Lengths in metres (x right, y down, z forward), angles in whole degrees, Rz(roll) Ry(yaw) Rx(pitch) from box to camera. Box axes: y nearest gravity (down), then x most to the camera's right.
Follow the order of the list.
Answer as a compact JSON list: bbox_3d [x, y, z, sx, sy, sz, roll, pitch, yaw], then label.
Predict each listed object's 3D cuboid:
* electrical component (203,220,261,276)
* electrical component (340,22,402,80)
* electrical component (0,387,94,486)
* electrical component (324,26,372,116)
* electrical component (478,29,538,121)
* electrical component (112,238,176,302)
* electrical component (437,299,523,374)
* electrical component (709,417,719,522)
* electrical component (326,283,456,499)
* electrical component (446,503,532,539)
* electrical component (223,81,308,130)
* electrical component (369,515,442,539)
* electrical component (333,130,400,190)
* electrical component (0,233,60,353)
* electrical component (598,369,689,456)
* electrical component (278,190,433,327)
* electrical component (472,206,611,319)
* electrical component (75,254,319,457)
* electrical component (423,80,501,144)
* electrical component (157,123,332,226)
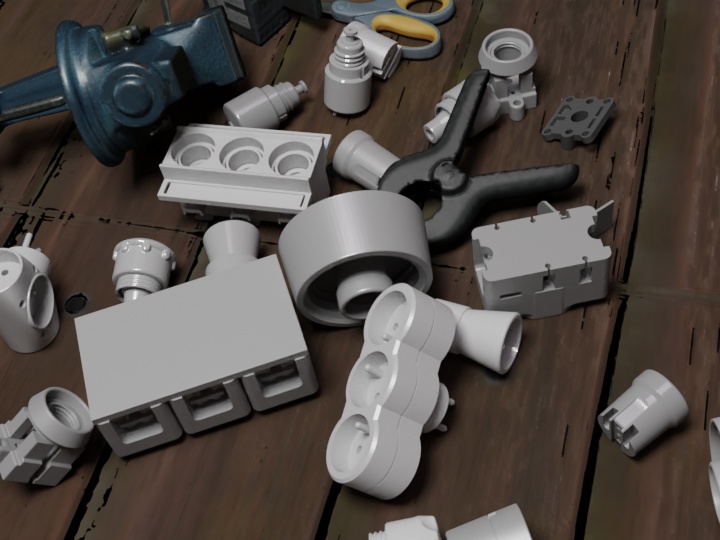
[{"bbox_3d":[-0.096,-0.003,0.818,0.045,0.045,0.055,-11,53,1],"label":"electrical component"},{"bbox_3d":[0.008,-0.192,0.947,0.046,0.040,0.040,27,62,20],"label":"electrical component"},{"bbox_3d":[-0.215,0.113,0.735,0.055,0.066,0.048,-47,53,16],"label":"electrical component"},{"bbox_3d":[-0.010,-0.169,0.912,0.040,0.078,0.040,2,42,-2],"label":"electrical component"},{"bbox_3d":[0.124,-0.167,0.898,0.048,0.055,0.066,-12,52,0],"label":"electrical component"},{"bbox_3d":[-0.168,0.010,0.821,0.048,0.048,0.062,-1,60,9],"label":"electrical component"},{"bbox_3d":[0.076,0.044,0.757,0.065,0.044,0.044,15,57,25],"label":"electrical component"},{"bbox_3d":[0.242,0.129,0.633,0.064,0.099,0.099,-10,52,10],"label":"electrical component"},{"bbox_3d":[0.034,0.086,0.719,0.052,0.074,0.138,-8,60,54],"label":"electrical component"},{"bbox_3d":[0.082,0.175,0.649,0.047,0.055,0.055,-18,53,0],"label":"electrical component"},{"bbox_3d":[-0.080,-0.138,0.920,0.078,0.040,0.040,-32,55,-15],"label":"electrical component"},{"bbox_3d":[0.021,0.177,0.664,0.062,0.043,0.043,-12,52,2],"label":"electrical component"},{"bbox_3d":[0.008,-0.085,0.866,0.046,0.040,0.040,35,65,24],"label":"electrical component"},{"bbox_3d":[-0.257,0.009,0.814,0.044,0.077,0.079,0,53,9],"label":"electrical component"},{"bbox_3d":[0.184,0.094,0.703,0.046,0.040,0.040,-37,56,-11],"label":"electrical component"},{"bbox_3d":[0.000,0.000,0.764,0.108,0.108,0.060,-13,58,-1],"label":"electrical component"},{"bbox_3d":[0.130,-0.002,0.773,0.089,0.055,0.050,-11,52,1],"label":"electrical component"},{"bbox_3d":[-0.114,0.062,0.760,0.150,0.061,0.089,-18,53,-4],"label":"electrical component"},{"bbox_3d":[0.081,-0.127,0.883,0.062,0.043,0.043,-35,56,-15],"label":"electrical component"},{"bbox_3d":[-0.088,-0.073,0.857,0.121,0.063,0.078,6,55,14],"label":"electrical component"}]
